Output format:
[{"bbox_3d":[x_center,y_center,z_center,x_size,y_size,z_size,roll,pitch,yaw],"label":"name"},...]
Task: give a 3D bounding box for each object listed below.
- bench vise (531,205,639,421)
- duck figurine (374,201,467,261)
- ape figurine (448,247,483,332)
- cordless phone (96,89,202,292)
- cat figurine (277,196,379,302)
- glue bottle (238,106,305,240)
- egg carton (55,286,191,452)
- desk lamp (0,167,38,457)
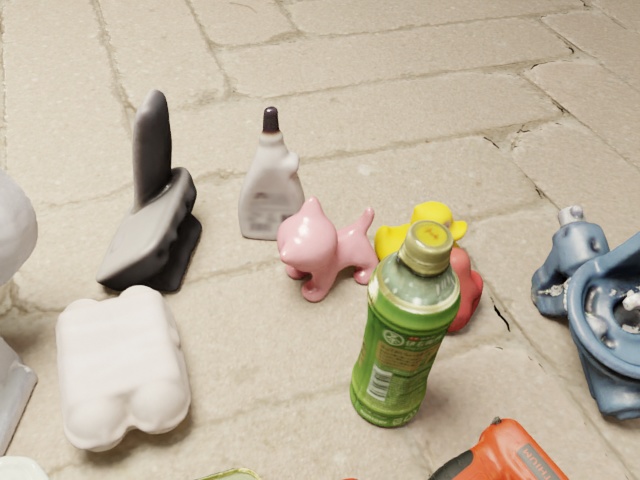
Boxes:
[{"bbox_3d":[0.270,0.031,0.531,0.122,0.220,0.207,-15,49,-19],"label":"bench vise"},{"bbox_3d":[0.116,-0.007,0.646,0.104,0.086,0.077,9,46,4],"label":"duck figurine"},{"bbox_3d":[0.135,0.044,0.594,0.077,0.092,0.076,9,46,4],"label":"ape figurine"},{"bbox_3d":[-0.182,-0.048,0.587,0.094,0.185,0.147,5,46,-1],"label":"cordless phone"},{"bbox_3d":[0.006,0.002,0.604,0.128,0.118,0.067,-20,51,-23],"label":"cat figurine"},{"bbox_3d":[-0.053,-0.071,0.631,0.078,0.173,0.037,4,46,-2],"label":"glue bottle"},{"bbox_3d":[-0.177,0.111,0.514,0.107,0.069,0.150,-14,49,-18],"label":"egg carton"},{"bbox_3d":[-0.299,0.065,0.446,0.118,0.214,0.203,3,46,-2],"label":"desk lamp"}]
